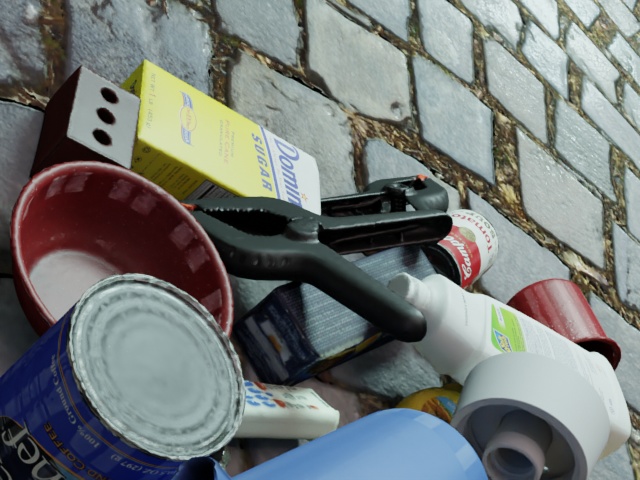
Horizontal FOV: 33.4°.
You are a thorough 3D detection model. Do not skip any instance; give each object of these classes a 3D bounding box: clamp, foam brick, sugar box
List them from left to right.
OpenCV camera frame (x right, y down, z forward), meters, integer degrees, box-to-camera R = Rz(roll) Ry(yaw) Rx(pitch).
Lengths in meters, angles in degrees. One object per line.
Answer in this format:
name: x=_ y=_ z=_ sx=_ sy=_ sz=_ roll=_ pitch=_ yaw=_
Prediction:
foam brick: x=-0.163 y=-0.073 z=0.749 sx=0.053 sy=0.051 sz=0.078 roll=28 pitch=40 yaw=-29
sugar box: x=-0.077 y=-0.061 z=0.841 sx=0.176 sy=0.048 sz=0.093 roll=25 pitch=41 yaw=-30
clamp: x=-0.005 y=0.001 z=0.775 sx=0.210 sy=0.036 sz=0.164 roll=15 pitch=29 yaw=14
clamp: x=0.076 y=-0.028 z=0.942 sx=0.120 sy=0.039 sz=0.171 roll=19 pitch=23 yaw=26

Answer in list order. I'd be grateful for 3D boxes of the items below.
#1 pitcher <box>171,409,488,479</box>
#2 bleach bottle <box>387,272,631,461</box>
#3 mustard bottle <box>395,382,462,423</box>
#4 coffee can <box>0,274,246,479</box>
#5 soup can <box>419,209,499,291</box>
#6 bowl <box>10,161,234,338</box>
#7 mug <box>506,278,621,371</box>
pitcher: x=0.005 y=0.179 z=0.562 sx=0.145 sy=0.149 sz=0.242 roll=38 pitch=22 yaw=19
bleach bottle: x=0.144 y=0.090 z=0.849 sx=0.250 sy=0.068 sz=0.102 roll=33 pitch=30 yaw=-31
mustard bottle: x=0.089 y=0.167 z=0.802 sx=0.096 sy=0.058 sz=0.191 roll=46 pitch=35 yaw=-8
coffee can: x=-0.121 y=0.097 z=0.559 sx=0.102 sy=0.141 sz=0.103 roll=29 pitch=40 yaw=-28
soup can: x=0.114 y=0.017 z=0.963 sx=0.068 sy=0.069 sz=0.102 roll=53 pitch=34 yaw=4
bowl: x=-0.135 y=0.030 z=0.681 sx=0.162 sy=0.055 sz=0.162 roll=29 pitch=39 yaw=-27
mug: x=0.208 y=0.092 z=0.989 sx=0.117 sy=0.093 sz=0.081 roll=-11 pitch=47 yaw=-9
